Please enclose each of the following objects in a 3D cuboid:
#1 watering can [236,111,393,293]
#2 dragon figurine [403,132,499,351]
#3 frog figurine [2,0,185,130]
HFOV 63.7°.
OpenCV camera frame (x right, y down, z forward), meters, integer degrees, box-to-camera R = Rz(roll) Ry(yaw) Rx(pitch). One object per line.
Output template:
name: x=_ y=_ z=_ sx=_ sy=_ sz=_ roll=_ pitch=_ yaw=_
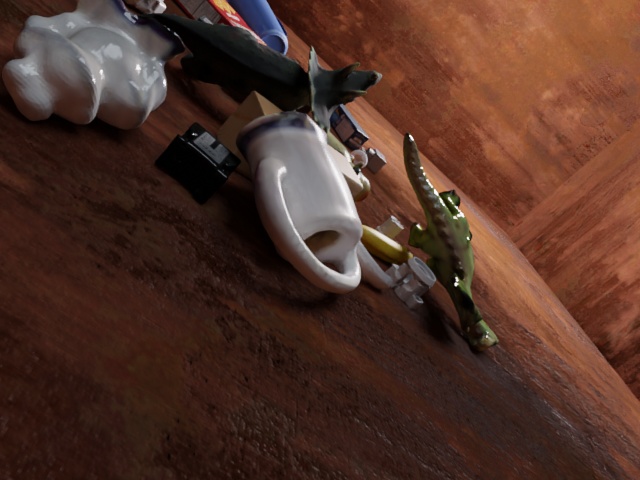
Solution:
watering can: x=0.002 y=-0.033 z=0.661 sx=0.345 sy=0.103 sz=0.227 roll=25 pitch=42 yaw=-65
dragon figurine: x=0.226 y=0.035 z=0.871 sx=0.402 sy=0.122 sz=0.248 roll=59 pitch=12 yaw=-33
frog figurine: x=-0.229 y=-0.159 z=0.503 sx=0.135 sy=0.122 sz=0.163 roll=44 pitch=52 yaw=-30
